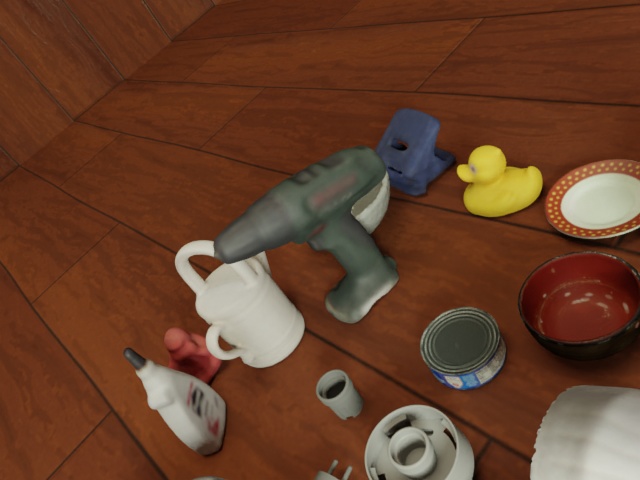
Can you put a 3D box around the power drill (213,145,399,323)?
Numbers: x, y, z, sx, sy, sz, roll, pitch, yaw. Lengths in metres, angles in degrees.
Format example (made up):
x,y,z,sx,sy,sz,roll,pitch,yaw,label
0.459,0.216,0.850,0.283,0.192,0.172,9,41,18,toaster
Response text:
x,y,z,sx,sy,sz,roll,pitch,yaw,label
0.006,0.003,0.706,0.230,0.209,0.075,-44,37,-14,power drill

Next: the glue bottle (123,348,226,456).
x,y,z,sx,sy,sz,roll,pitch,yaw,label
-0.172,0.180,0.670,0.037,0.174,0.078,-25,37,12,glue bottle

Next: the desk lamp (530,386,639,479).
x,y,z,sx,sy,sz,roll,pitch,yaw,label
0.241,0.178,0.313,0.202,0.214,0.118,4,50,41,desk lamp

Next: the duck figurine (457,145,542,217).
x,y,z,sx,sy,sz,roll,pitch,yaw,label
0.227,-0.084,0.739,0.104,0.086,0.077,-8,43,31,duck figurine

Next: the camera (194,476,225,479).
x,y,z,sx,sy,sz,roll,pitch,yaw,label
-0.146,0.304,0.567,0.136,0.101,0.143,-3,46,36,camera

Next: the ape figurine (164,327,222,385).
x,y,z,sx,sy,sz,roll,pitch,yaw,label
-0.178,0.154,0.775,0.077,0.092,0.076,-26,36,11,ape figurine

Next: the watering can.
x,y,z,sx,sy,sz,roll,pitch,yaw,label
-0.108,0.064,0.737,0.101,0.195,0.172,-24,37,13,watering can

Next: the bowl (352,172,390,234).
x,y,z,sx,sy,sz,roll,pitch,yaw,label
0.037,-0.044,0.851,0.167,0.075,0.167,-21,37,17,bowl

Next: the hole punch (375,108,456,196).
x,y,z,sx,sy,sz,roll,pitch,yaw,label
0.134,-0.135,0.867,0.101,0.091,0.108,-41,36,-10,hole punch
